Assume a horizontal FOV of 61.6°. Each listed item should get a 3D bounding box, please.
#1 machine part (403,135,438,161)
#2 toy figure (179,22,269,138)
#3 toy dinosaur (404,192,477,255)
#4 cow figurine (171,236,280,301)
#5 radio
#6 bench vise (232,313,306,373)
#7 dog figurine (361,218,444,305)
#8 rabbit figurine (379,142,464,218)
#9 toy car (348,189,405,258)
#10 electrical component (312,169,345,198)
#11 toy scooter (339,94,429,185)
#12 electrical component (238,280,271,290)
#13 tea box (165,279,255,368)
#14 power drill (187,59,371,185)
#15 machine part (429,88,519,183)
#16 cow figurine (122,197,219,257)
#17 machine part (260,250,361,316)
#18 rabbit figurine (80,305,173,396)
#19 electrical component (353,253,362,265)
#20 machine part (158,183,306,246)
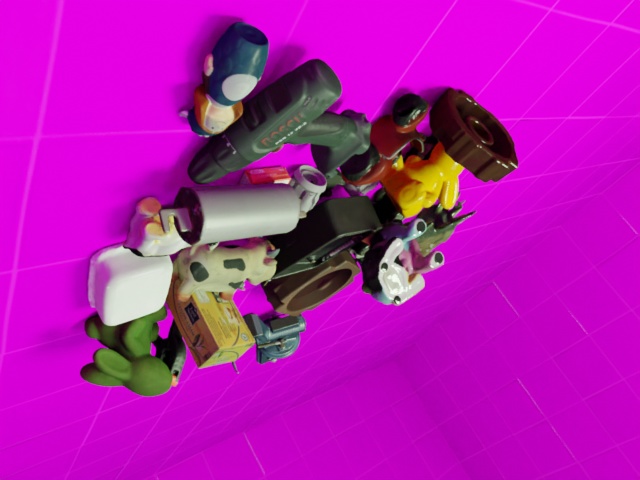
[{"bbox_3d":[0.231,-0.172,1.060,0.139,0.039,0.084,-2,137,-30],"label":"machine part"},{"bbox_3d":[-0.108,-0.166,0.596,0.064,0.058,0.154,23,134,-19],"label":"toy figure"},{"bbox_3d":[0.270,-0.033,1.274,0.198,0.105,0.471,-37,178,22],"label":"toy dinosaur"},{"bbox_3d":[-0.157,0.041,0.937,0.195,0.086,0.127,7,127,-47],"label":"cow figurine"},{"bbox_3d":[-0.002,-0.003,1.002,0.131,0.073,0.229,-11,166,-42],"label":"radio"},{"bbox_3d":[-0.146,0.274,1.419,0.224,0.129,0.240,-25,151,-22],"label":"bench vise"},{"bbox_3d":[0.121,0.031,1.022,0.191,0.108,0.219,-43,-164,-17],"label":"dog figurine"},{"bbox_3d":[0.208,-0.117,1.001,0.173,0.122,0.162,-41,140,6],"label":"rabbit figurine"},{"bbox_3d":[0.121,-0.039,1.160,0.056,0.073,0.201,-8,148,-45],"label":"toy car"},{"bbox_3d":[0.007,-0.099,0.943,0.063,0.021,0.094,-40,158,21],"label":"electrical component"},{"bbox_3d":[0.120,-0.157,0.905,0.184,0.075,0.135,-44,158,17],"label":"toy scooter"},{"bbox_3d":[-0.129,0.063,1.079,0.102,0.045,0.078,-10,151,-44],"label":"electrical component"},{"bbox_3d":[-0.203,0.137,0.968,0.068,0.170,0.098,-43,155,25],"label":"tea box"},{"bbox_3d":[-0.041,-0.139,0.728,0.232,0.086,0.207,-36,153,30],"label":"power drill"},{"bbox_3d":[0.260,-0.176,0.914,0.179,0.179,0.056,-7,151,-48],"label":"machine part"},{"bbox_3d":[-0.197,-0.014,0.787,0.167,0.068,0.098,-6,153,-42],"label":"cow figurine"},{"bbox_3d":[-0.020,0.082,1.219,0.201,0.087,0.201,-34,159,9],"label":"machine part"},{"bbox_3d":[-0.321,0.191,0.924,0.159,0.170,0.121,-9,148,-47],"label":"rabbit figurine"},{"bbox_3d":[0.121,0.046,1.265,0.058,0.134,0.114,-32,161,0],"label":"electrical component"},{"bbox_3d":[-0.113,-0.040,0.750,0.243,0.079,0.079,-8,149,-43],"label":"machine part"}]
